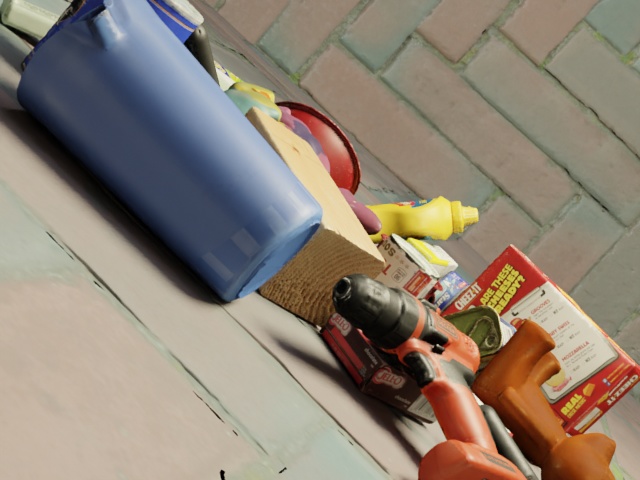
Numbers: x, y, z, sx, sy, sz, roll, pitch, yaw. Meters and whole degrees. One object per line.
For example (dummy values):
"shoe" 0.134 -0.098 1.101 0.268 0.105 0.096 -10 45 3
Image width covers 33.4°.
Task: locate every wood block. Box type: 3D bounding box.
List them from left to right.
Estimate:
"wood block" -0.031 -0.026 1.028 0.090 0.090 0.206 31 19 -40

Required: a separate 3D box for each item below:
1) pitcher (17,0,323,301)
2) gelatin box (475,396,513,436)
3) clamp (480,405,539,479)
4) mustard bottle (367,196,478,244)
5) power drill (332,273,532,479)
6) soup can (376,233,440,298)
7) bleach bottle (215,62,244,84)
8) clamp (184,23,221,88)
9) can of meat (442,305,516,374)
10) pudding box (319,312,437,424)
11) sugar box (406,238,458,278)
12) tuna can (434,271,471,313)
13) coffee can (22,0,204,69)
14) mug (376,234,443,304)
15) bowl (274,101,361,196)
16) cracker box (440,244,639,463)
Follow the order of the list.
"pitcher" -0.116 -0.068 0.861 0.243 0.145 0.149 47 22 7
"gelatin box" 0.149 0.180 1.080 0.073 0.030 0.089 46 10 28
"clamp" 0.187 0.224 0.951 0.120 0.039 0.171 52 2 -29
"mustard bottle" 0.107 -0.023 1.375 0.096 0.191 0.058 2 83 -85
"power drill" 0.091 0.123 0.872 0.184 0.057 0.188 31 31 -40
"soup can" 0.063 0.052 1.077 0.068 0.102 0.068 41 10 -9
"bleach bottle" -0.189 -0.253 1.561 0.250 0.068 0.102 38 10 -11
"clamp" -0.114 -0.137 1.112 0.210 0.036 0.165 56 -23 -14
"can of meat" 0.173 0.121 1.230 0.083 0.102 0.057 32 44 -57
"pudding box" 0.062 0.115 0.982 0.113 0.039 0.090 33 13 -41
"sugar box" 0.114 0.047 1.344 0.048 0.093 0.176 45 9 13
"tuna can" 0.156 0.081 1.384 0.034 0.086 0.086 43 9 14
"coffee can" -0.191 -0.184 0.988 0.102 0.140 0.103 41 9 -8
"mug" 0.084 0.058 1.202 0.117 0.081 0.093 33 13 -44
"bowl" -0.030 -0.096 1.370 0.162 0.055 0.162 25 -40 23
"cracker box" 0.251 0.138 1.275 0.214 0.164 0.072 49 9 33
